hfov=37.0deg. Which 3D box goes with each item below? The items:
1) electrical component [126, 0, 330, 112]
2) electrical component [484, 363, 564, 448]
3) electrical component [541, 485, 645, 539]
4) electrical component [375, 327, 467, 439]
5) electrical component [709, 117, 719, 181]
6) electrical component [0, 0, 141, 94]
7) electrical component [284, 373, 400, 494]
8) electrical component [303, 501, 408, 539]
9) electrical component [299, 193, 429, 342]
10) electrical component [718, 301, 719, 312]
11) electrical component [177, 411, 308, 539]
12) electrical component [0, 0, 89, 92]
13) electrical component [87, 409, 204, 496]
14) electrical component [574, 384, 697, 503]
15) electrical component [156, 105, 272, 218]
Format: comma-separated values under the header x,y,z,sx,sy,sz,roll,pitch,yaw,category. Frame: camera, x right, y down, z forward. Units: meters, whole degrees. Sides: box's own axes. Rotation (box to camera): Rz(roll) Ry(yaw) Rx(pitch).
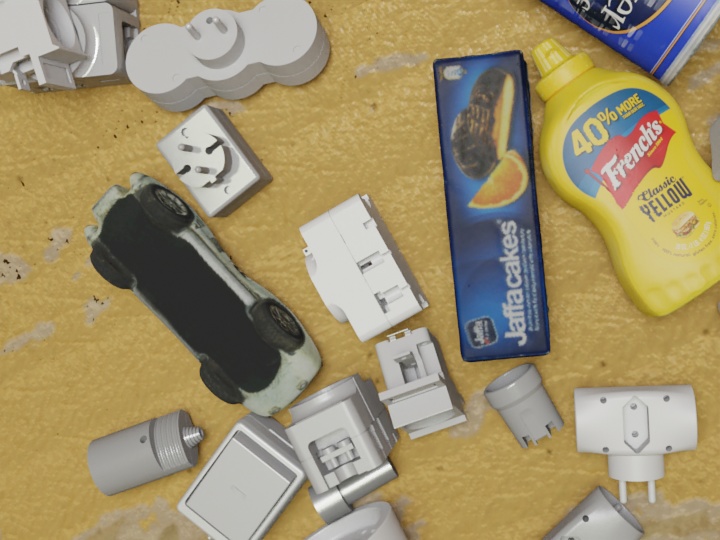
x,y,z,sx,sy,sz,roll,pitch,yaw,category
-0.096,-0.154,0.736,0.138,0.074,0.052,-11,76,10,electrical component
0.113,0.093,0.735,0.040,0.040,0.046,-31,94,10,electrical component
0.163,0.201,0.729,0.079,0.043,0.077,44,99,5,electrical component
0.040,0.076,0.733,0.042,0.081,0.063,-20,67,10,electrical component
0.285,-0.079,0.664,0.121,0.063,0.078,5,68,-6,electrical component
-0.212,-0.207,0.765,0.089,0.062,0.150,-4,92,10,electrical component
-0.012,0.107,0.732,0.050,0.089,0.055,-27,88,10,electrical component
-0.009,0.214,0.731,0.108,0.108,0.060,-32,93,10,electrical component
0.000,0.000,0.744,0.056,0.050,0.089,-29,88,10,electrical component
0.279,0.054,0.692,0.062,0.061,0.096,-22,89,10,electrical component
-0.083,0.156,0.762,0.062,0.061,0.096,37,99,6,electrical component
-0.224,-0.156,0.716,0.064,0.042,0.081,-17,89,12,electrical component
-0.151,0.131,0.782,0.081,0.043,0.043,-20,89,10,electrical component
0.184,0.117,0.721,0.077,0.043,0.079,-3,92,10,electrical component
-0.106,-0.075,0.746,0.047,0.077,0.065,-37,86,10,electrical component
